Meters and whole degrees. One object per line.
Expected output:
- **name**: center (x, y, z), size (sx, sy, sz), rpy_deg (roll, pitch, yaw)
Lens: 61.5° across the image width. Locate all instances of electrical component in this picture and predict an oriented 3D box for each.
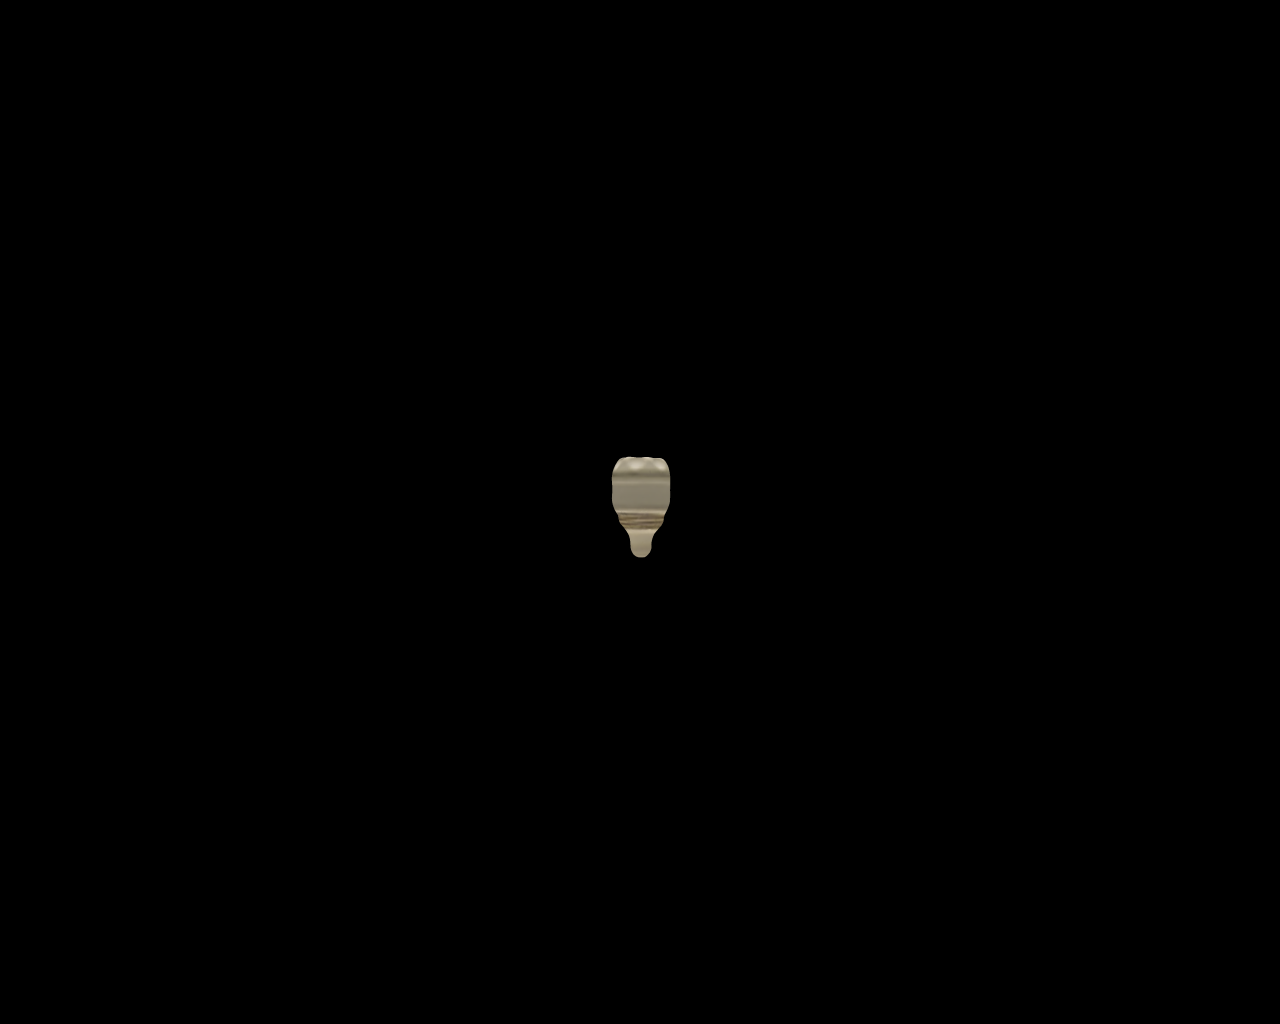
- **electrical component**: center (0.001, -0.003, 0.650), size (0.035, 0.061, 0.035), rpy_deg (0, 0, 0)
